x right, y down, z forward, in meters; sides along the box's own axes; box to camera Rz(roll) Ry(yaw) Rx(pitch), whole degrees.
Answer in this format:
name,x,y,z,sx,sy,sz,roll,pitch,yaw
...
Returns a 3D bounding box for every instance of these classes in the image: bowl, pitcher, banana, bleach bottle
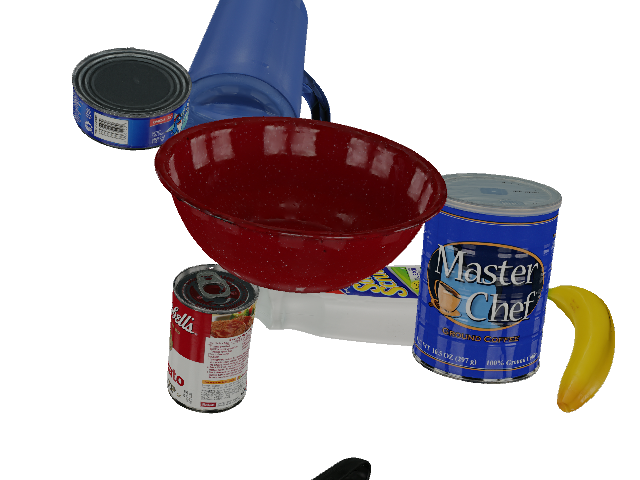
name,x,y,z,sx,sy,sz,roll,pitch,yaw
bowl,-0.013,-0.016,0.598,0.162,0.055,0.162,6,26,-3
pitcher,-0.068,-0.183,1.170,0.145,0.149,0.242,-7,40,13
banana,0.251,0.095,1.029,0.070,0.037,0.197,-29,23,17
bleach bottle,0.038,0.066,1.078,0.250,0.068,0.102,1,28,-7

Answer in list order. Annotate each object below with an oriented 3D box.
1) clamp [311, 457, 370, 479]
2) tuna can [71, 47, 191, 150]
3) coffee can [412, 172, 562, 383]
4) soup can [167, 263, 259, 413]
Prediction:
name,x,y,z,sx,sy,sz,roll,pitch,yaw
clamp,-0.051,0.194,0.635,0.210,0.036,0.164,-4,28,1
tuna can,-0.138,-0.104,0.782,0.086,0.034,0.086,6,42,-6
coffee can,0.128,0.027,0.835,0.103,0.140,0.103,3,17,-1
soup can,-0.088,0.079,0.861,0.068,0.102,0.068,6,30,-4
